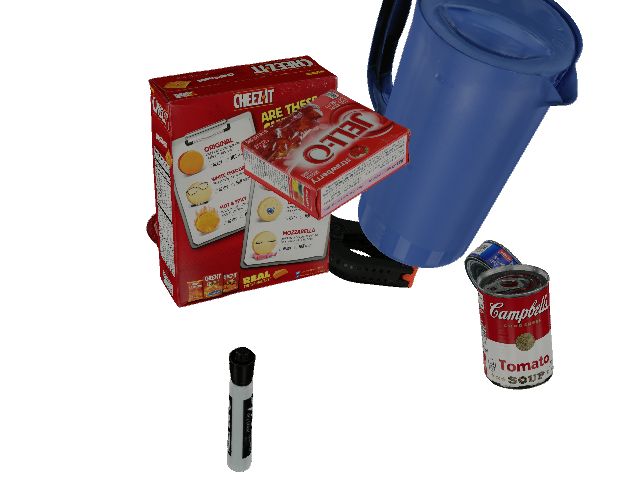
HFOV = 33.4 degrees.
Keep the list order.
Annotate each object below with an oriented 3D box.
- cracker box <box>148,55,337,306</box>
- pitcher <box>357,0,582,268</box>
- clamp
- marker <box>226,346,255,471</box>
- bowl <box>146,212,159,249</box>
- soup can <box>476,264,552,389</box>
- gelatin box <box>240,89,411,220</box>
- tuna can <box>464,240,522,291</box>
[{"bbox_3d":[-0.073,-0.057,1.015,0.164,0.214,0.072,-13,33,-23],"label":"cracker box"},{"bbox_3d":[0.104,-0.099,0.899,0.145,0.149,0.243,11,-45,-8],"label":"pitcher"},{"bbox_3d":[0.004,0.003,1.178,0.210,0.036,0.164,27,36,16],"label":"clamp"},{"bbox_3d":[-0.059,0.124,0.783,0.020,0.121,0.020,3,39,-3],"label":"marker"},{"bbox_3d":[-0.134,0.003,1.328,0.162,0.055,0.162,1,27,-1],"label":"bowl"},{"bbox_3d":[0.187,0.083,1.024,0.068,0.102,0.068,-7,22,3],"label":"soup can"},{"bbox_3d":[0.004,-0.059,0.703,0.089,0.030,0.073,-34,50,-30],"label":"gelatin box"},{"bbox_3d":[0.213,0.043,1.285,0.033,0.086,0.086,-37,12,-16],"label":"tuna can"}]
